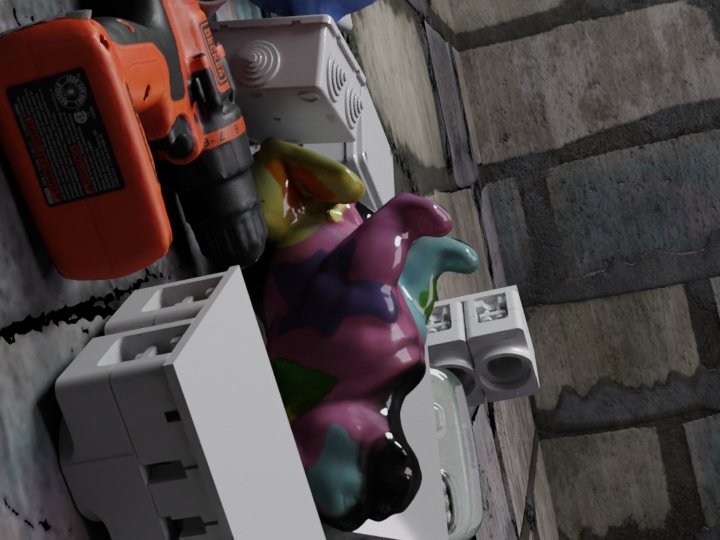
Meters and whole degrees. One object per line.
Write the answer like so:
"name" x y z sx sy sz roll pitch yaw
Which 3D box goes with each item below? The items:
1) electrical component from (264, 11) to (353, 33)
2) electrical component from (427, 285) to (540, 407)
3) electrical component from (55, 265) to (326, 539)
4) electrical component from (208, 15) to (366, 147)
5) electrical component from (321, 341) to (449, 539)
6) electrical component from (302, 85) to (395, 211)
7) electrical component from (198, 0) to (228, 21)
"electrical component" -0.050 -0.239 0.885 0.061 0.062 0.096 -32 110 -77
"electrical component" 0.079 0.080 0.970 0.061 0.150 0.089 -90 163 -47
"electrical component" -0.068 0.107 0.487 0.105 0.060 0.186 -70 146 -68
"electrical component" -0.050 -0.115 0.676 0.099 0.100 0.048 48 45 -68
"electrical component" 0.000 0.116 0.730 0.089 0.062 0.150 19 53 -36
"electrical component" -0.010 -0.095 0.950 0.108 0.056 0.108 65 19 -48
"electrical component" -0.104 -0.183 0.611 0.079 0.043 0.077 44 -2 -16
